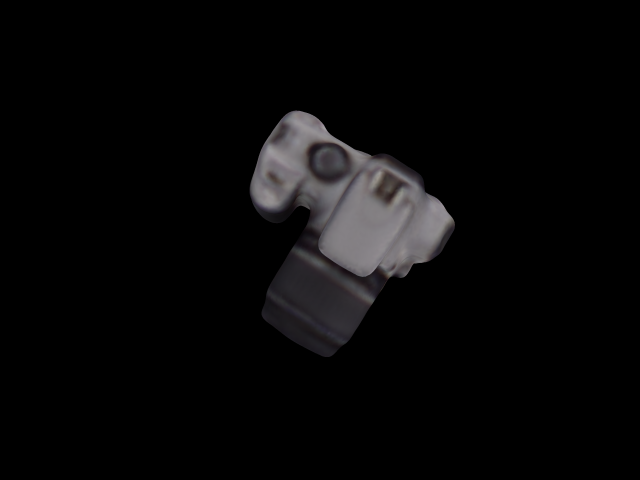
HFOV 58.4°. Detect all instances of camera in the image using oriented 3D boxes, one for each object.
[{"bbox_3d":[0.004,0.001,0.400,0.143,0.101,0.137,32,86,2],"label":"camera"}]
